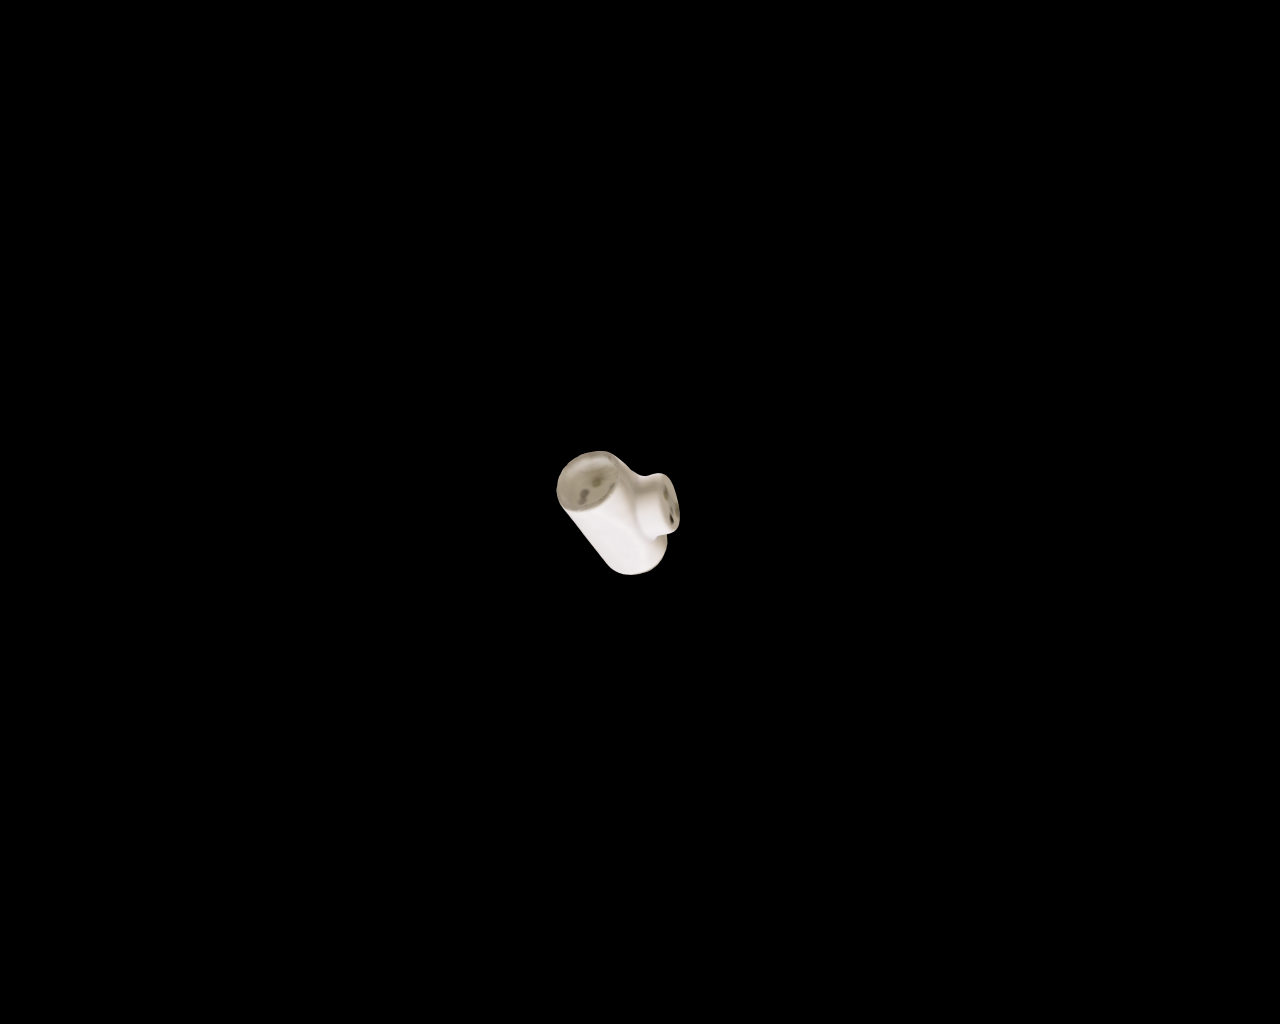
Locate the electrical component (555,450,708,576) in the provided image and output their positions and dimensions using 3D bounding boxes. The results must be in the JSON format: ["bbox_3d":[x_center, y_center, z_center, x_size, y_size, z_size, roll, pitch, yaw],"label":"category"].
[{"bbox_3d":[0.001,-0.003,0.650,0.079,0.044,0.077,-13,-38,18],"label":"electrical component"}]
